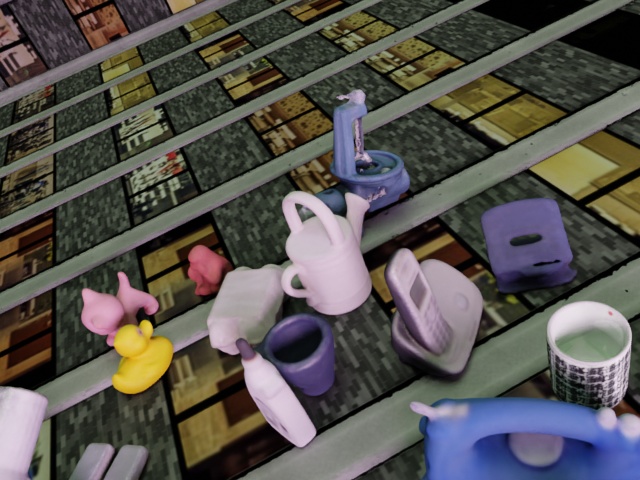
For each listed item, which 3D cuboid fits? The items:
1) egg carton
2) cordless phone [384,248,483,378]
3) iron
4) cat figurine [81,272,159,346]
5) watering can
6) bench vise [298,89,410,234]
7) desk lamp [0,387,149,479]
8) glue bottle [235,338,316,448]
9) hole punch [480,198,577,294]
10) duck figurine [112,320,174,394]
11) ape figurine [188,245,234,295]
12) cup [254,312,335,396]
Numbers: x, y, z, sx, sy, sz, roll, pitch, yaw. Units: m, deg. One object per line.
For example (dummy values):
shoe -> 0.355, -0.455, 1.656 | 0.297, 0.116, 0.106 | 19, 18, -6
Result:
egg carton -> -0.104, 0.101, 0.858 | 0.107, 0.070, 0.150 | -6, 41, 19
cordless phone -> 0.133, 0.062, 0.697 | 0.093, 0.185, 0.148 | 3, 45, 28
iron -> 0.212, 0.192, 0.542 | 0.257, 0.142, 0.118 | -7, 41, 19
cat figurine -> -0.330, 0.109, 0.917 | 0.067, 0.118, 0.128 | -6, 41, 20
watering can -> 0.006, 0.002, 0.820 | 0.100, 0.194, 0.173 | 1, 44, 27
bench vise -> 0.052, -0.111, 0.910 | 0.121, 0.220, 0.208 | 12, 49, 35
desk lamp -> -0.322, 0.276, 0.638 | 0.117, 0.214, 0.203 | -5, 41, 21
glue bottle -> -0.060, 0.172, 0.669 | 0.037, 0.173, 0.077 | -42, 42, -23
hole punch -> 0.278, 0.006, 0.769 | 0.108, 0.091, 0.101 | -12, 39, 12
duck figurine -> -0.275, 0.167, 0.848 | 0.077, 0.086, 0.105 | 8, 47, 33
ape figurine -> -0.186, 0.046, 0.943 | 0.076, 0.092, 0.077 | -33, 40, -13
cup -> -0.030, 0.159, 0.733 | 0.117, 0.095, 0.091 | -18, 38, 5
